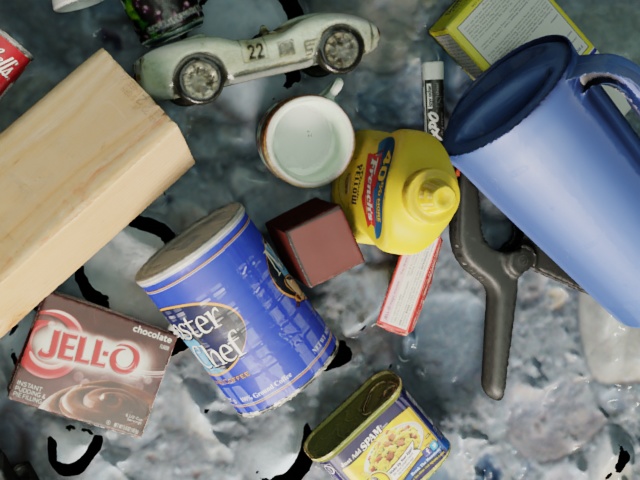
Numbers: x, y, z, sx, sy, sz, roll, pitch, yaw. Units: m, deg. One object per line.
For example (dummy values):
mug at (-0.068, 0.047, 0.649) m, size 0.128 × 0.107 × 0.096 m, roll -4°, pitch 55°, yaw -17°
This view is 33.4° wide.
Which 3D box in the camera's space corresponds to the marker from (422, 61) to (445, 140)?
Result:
marker at (0.100, -0.094, 0.928) m, size 0.020 × 0.020 × 0.121 m, roll -4°, pitch 96°, yaw -15°

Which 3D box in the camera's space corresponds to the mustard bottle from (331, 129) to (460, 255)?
mustard bottle at (0.062, -0.038, 0.833) m, size 0.058 × 0.192 × 0.096 m, roll 9°, pitch 93°, yaw -16°

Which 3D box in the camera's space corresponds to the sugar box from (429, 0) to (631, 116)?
sugar box at (0.188, -0.153, 0.934) m, size 0.093 × 0.048 × 0.176 m, roll -47°, pitch 109°, yaw -6°

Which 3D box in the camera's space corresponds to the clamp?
clamp at (0.184, 0.017, 0.953) m, size 0.164 × 0.036 × 0.210 m, roll -25°, pitch 98°, yaw -15°

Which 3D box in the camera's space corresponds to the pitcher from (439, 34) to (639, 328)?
pitcher at (0.226, -0.043, 0.868) m, size 0.145 × 0.149 × 0.242 m, roll -45°, pitch 110°, yaw 5°

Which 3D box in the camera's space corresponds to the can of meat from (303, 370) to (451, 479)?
can of meat at (0.052, 0.178, 0.923) m, size 0.102 × 0.057 × 0.084 m, roll -42°, pitch 106°, yaw -7°

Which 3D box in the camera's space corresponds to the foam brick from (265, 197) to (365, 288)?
foam brick at (-0.006, 0.001, 0.879) m, size 0.053 × 0.078 × 0.051 m, roll -26°, pitch 103°, yaw -10°

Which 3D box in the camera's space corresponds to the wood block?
wood block at (-0.204, -0.033, 0.801) m, size 0.206 × 0.091 × 0.090 m, roll -43°, pitch 79°, yaw -7°

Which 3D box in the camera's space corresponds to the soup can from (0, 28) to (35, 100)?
soup can at (-0.272, -0.119, 0.798) m, size 0.068 × 0.069 × 0.102 m, roll 39°, pitch 86°, yaw -16°

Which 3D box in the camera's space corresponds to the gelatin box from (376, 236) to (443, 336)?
gelatin box at (0.078, 0.035, 0.905) m, size 0.030 × 0.073 × 0.089 m, roll 18°, pitch 90°, yaw 9°

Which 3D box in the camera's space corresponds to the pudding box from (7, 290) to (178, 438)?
pudding box at (-0.183, 0.099, 0.859) m, size 0.113 × 0.039 × 0.090 m, roll 20°, pitch 89°, yaw -17°

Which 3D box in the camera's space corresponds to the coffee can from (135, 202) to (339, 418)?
coffee can at (-0.065, 0.055, 0.854) m, size 0.102 × 0.103 × 0.140 m, roll -37°, pitch 104°, yaw -9°
